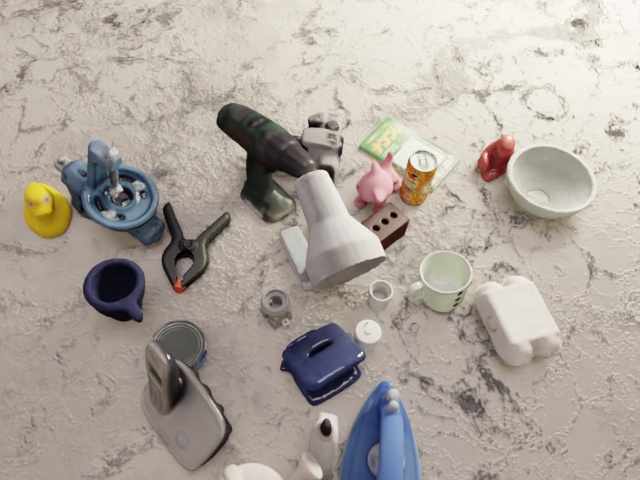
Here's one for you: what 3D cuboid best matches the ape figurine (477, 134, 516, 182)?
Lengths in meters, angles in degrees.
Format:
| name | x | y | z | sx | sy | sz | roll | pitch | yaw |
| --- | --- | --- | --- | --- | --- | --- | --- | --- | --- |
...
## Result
| name | x | y | z | sx | sy | sz | roll | pitch | yaw |
| --- | --- | --- | --- | --- | --- | --- | --- | --- | --- |
| ape figurine | 0.351 | -0.168 | 1.116 | 0.077 | 0.092 | 0.076 | 11 | 57 | 3 |

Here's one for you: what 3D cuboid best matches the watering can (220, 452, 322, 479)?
| name | x | y | z | sx | sy | sz | roll | pitch | yaw |
| --- | --- | --- | --- | --- | --- | --- | --- | --- | --- |
| watering can | -0.081 | 0.325 | 0.710 | 0.100 | 0.194 | 0.173 | 33 | 61 | 17 |

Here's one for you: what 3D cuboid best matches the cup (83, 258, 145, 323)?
| name | x | y | z | sx | sy | sz | roll | pitch | yaw |
| --- | --- | --- | --- | --- | --- | --- | --- | --- | --- |
| cup | -0.306 | 0.097 | 0.899 | 0.092 | 0.095 | 0.117 | -36 | 66 | -23 |

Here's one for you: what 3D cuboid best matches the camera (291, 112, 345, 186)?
| name | x | y | z | sx | sy | sz | roll | pitch | yaw |
| --- | --- | --- | --- | --- | --- | --- | --- | --- | --- |
| camera | -0.024 | -0.182 | 1.094 | 0.137 | 0.101 | 0.143 | 6 | 57 | 0 |

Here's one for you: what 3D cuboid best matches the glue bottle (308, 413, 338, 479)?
| name | x | y | z | sx | sy | sz | roll | pitch | yaw |
| --- | --- | --- | --- | --- | --- | --- | --- | --- | --- |
| glue bottle | 0.005 | 0.267 | 0.765 | 0.037 | 0.173 | 0.078 | 10 | 57 | 3 |

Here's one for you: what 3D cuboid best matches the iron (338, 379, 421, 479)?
| name | x | y | z | sx | sy | sz | roll | pitch | yaw |
| --- | --- | --- | --- | --- | --- | --- | --- | --- | --- |
| iron | 0.089 | 0.292 | 0.774 | 0.118 | 0.141 | 0.258 | 6 | 57 | 0 |

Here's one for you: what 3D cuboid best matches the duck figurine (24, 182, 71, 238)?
| name | x | y | z | sx | sy | sz | roll | pitch | yaw |
| --- | --- | --- | --- | --- | --- | --- | --- | --- | --- |
| duck figurine | -0.484 | -0.066 | 0.997 | 0.078 | 0.086 | 0.104 | -20 | 61 | -16 |

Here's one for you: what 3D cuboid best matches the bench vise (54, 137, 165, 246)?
| name | x | y | z | sx | sy | sz | roll | pitch | yaw |
| --- | --- | --- | --- | --- | --- | --- | --- | --- | --- |
| bench vise | -0.366 | -0.090 | 0.941 | 0.207 | 0.220 | 0.121 | 13 | 57 | 5 |

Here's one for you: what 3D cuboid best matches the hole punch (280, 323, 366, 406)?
| name | x | y | z | sx | sy | sz | roll | pitch | yaw |
| --- | --- | --- | --- | --- | --- | --- | --- | --- | --- |
| hole punch | 0.002 | 0.181 | 0.869 | 0.109 | 0.091 | 0.101 | -28 | 63 | -20 |

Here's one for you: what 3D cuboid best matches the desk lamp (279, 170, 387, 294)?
| name | x | y | z | sx | sy | sz | roll | pitch | yaw |
| --- | --- | --- | --- | --- | --- | --- | --- | --- | --- |
| desk lamp | 0.008 | 0.003 | 0.911 | 0.118 | 0.213 | 0.203 | -19 | 61 | -15 |

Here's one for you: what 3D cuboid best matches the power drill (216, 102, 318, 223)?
| name | x | y | z | sx | sy | sz | roll | pitch | yaw |
| --- | --- | --- | --- | --- | --- | --- | --- | --- | --- |
| power drill | -0.089 | -0.127 | 0.990 | 0.076 | 0.208 | 0.229 | -37 | 67 | -24 |

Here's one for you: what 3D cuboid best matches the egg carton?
| name | x | y | z | sx | sy | sz | roll | pitch | yaw |
| --- | --- | --- | --- | --- | --- | --- | --- | --- | --- |
| egg carton | 0.319 | 0.131 | 0.936 | 0.107 | 0.069 | 0.150 | -13 | 59 | -12 |

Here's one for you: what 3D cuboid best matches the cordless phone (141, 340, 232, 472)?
| name | x | y | z | sx | sy | sz | roll | pitch | yaw |
| --- | --- | --- | --- | --- | --- | --- | --- | --- | --- |
| cordless phone | -0.189 | 0.220 | 0.775 | 0.094 | 0.185 | 0.147 | -37 | 67 | -24 |

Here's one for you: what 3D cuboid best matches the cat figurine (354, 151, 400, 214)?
| name | x | y | z | sx | sy | sz | roll | pitch | yaw |
| --- | --- | --- | --- | --- | --- | --- | --- | --- | --- |
| cat figurine | 0.107 | -0.107 | 1.045 | 0.067 | 0.118 | 0.128 | 23 | 59 | 11 |

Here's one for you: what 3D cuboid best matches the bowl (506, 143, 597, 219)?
| name | x | y | z | sx | sy | sz | roll | pitch | yaw |
| --- | --- | --- | --- | --- | --- | --- | --- | --- | --- |
| bowl | 0.428 | -0.099 | 1.088 | 0.167 | 0.075 | 0.167 | 2 | 57 | -3 |
